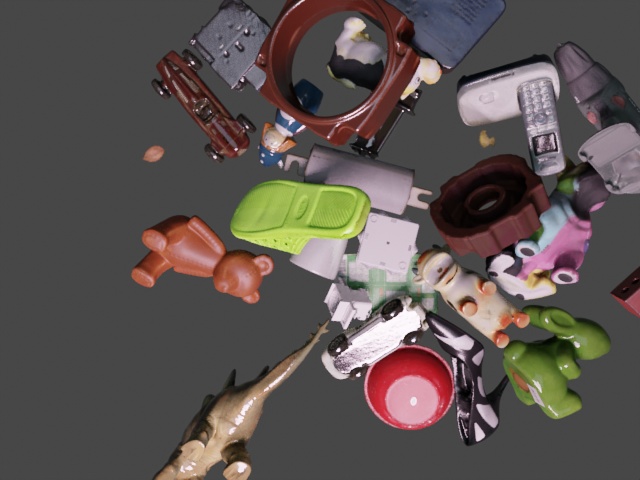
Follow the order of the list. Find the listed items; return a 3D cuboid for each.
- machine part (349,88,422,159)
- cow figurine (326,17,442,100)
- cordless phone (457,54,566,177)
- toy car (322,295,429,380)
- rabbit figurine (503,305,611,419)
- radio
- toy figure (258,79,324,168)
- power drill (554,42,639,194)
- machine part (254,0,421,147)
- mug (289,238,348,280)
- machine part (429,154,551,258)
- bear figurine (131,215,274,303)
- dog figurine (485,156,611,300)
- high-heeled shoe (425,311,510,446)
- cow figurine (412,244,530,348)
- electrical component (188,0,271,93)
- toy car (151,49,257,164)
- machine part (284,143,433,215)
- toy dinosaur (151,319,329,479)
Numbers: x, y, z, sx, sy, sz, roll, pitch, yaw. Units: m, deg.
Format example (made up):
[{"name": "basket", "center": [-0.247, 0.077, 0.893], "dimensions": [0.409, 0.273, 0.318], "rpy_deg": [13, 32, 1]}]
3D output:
[{"name": "machine part", "center": [0.103, -0.196, 0.870], "dimensions": [0.084, 0.039, 0.139], "rpy_deg": [31, 97, -4]}, {"name": "cow figurine", "center": [0.095, -0.261, 0.820], "dimensions": [0.167, 0.068, 0.098], "rpy_deg": [31, 91, 17]}, {"name": "cordless phone", "center": [0.298, -0.180, 0.832], "dimensions": [0.147, 0.089, 0.184], "rpy_deg": [-12, 105, 20]}, {"name": "toy car", "center": [0.093, 0.167, 0.913], "dimensions": [0.202, 0.056, 0.073], "rpy_deg": [-36, 101, 15]}, {"name": "rabbit figurine", "center": [0.390, 0.179, 0.888], "dimensions": [0.170, 0.121, 0.159], "rpy_deg": [-31, 89, -10]}, {"name": "radio", "center": [0.152, -0.367, 0.823], "dimensions": [0.229, 0.073, 0.131], "rpy_deg": [36, 101, 0]}, {"name": "toy figure", "center": [-0.056, -0.187, 0.875], "dimensions": [0.154, 0.057, 0.064], "rpy_deg": [-54, 48, 10]}, {"name": "power drill", "center": [0.414, -0.170, 0.778], "dimensions": [0.232, 0.207, 0.086], "rpy_deg": [44, 124, -12]}, {"name": "machine part", "center": [0.023, -0.254, 0.768], "dimensions": [0.201, 0.087, 0.201], "rpy_deg": [37, 105, 14]}, {"name": "mug", "center": [-0.002, -0.003, 0.895], "dimensions": [0.110, 0.080, 0.107], "rpy_deg": [27, 91, 24]}, {"name": "machine part", "center": [0.255, -0.051, 0.816], "dimensions": [0.179, 0.179, 0.056], "rpy_deg": [-33, 121, 8]}, {"name": "bear figurine", "center": [-0.187, 0.045, 0.889], "dimensions": [0.196, 0.132, 0.120], "rpy_deg": [33, 123, 3]}, {"name": "dog figurine", "center": [0.369, -0.028, 0.851], "dimensions": [0.108, 0.191, 0.219], "rpy_deg": [35, 66, 1]}, {"name": "high-heeled shoe", "center": [0.223, 0.233, 0.895], "dimensions": [0.248, 0.086, 0.145], "rpy_deg": [40, 84, -19]}, {"name": "cow figurine", "center": [0.231, 0.078, 0.864], "dimensions": [0.194, 0.127, 0.085], "rpy_deg": [38, 91, -24]}, {"name": "electrical component", "center": [-0.124, -0.305, 0.859], "dimensions": [0.134, 0.058, 0.115], "rpy_deg": [44, 101, -3]}, {"name": "toy car", "center": [-0.193, -0.220, 0.882], "dimensions": [0.089, 0.053, 0.202], "rpy_deg": [-38, 96, 12]}, {"name": "machine part", "center": [0.062, -0.099, 0.869], "dimensions": [0.243, 0.079, 0.079], "rpy_deg": [16, 100, 2]}, {"name": "toy dinosaur", "center": [-0.156, 0.301, 0.882], "dimensions": [0.471, 0.199, 0.105], "rpy_deg": [-40, 104, 19]}]
